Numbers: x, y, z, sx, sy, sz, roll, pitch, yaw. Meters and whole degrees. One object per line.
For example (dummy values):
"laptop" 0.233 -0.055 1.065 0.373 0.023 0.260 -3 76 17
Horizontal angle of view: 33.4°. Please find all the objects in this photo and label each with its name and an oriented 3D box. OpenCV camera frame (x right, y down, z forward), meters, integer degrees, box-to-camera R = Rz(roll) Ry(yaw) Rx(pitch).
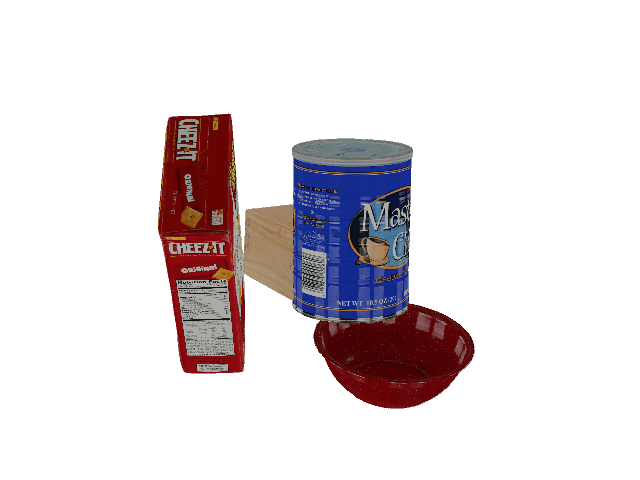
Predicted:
"wood block" -0.004 0.023 1.299 0.090 0.090 0.206 -7 18 -33
"cracker box" -0.116 0.007 1.069 0.072 0.164 0.214 -3 -43 -2
"bowl" 0.072 0.122 1.080 0.162 0.055 0.162 2 25 -1
"coffee can" 0.027 -0.011 0.919 0.103 0.140 0.103 0 14 0
